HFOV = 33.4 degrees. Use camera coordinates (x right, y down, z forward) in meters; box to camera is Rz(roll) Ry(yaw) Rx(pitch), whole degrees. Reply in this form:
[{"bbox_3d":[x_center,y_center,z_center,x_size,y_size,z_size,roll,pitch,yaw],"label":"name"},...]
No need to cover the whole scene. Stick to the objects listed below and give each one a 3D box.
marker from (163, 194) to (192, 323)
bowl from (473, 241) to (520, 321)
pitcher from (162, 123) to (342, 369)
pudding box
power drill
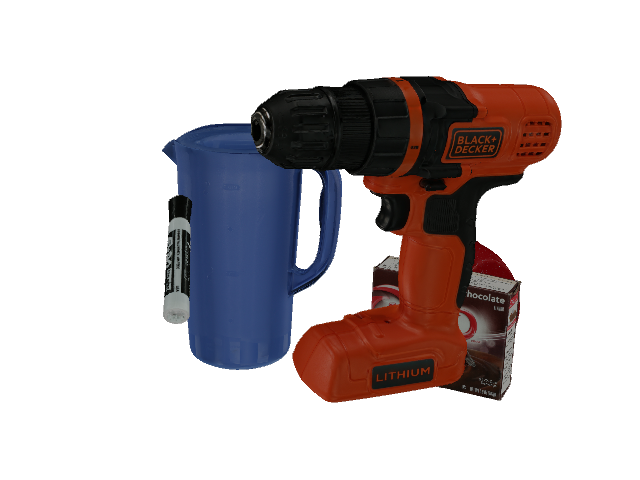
[{"bbox_3d":[-0.107,0.011,0.805,0.020,0.121,0.020,-3,-43,-3],"label":"marker"},{"bbox_3d":[0.165,0.068,1.154,0.161,0.162,0.055,0,-5,-40],"label":"bowl"},{"bbox_3d":[-0.073,0.006,1.101,0.144,0.243,0.149,-10,21,-29],"label":"pitcher"},{"bbox_3d":[0.095,0.067,0.832,0.114,0.090,0.039,9,22,21],"label":"pudding box"},{"bbox_3d":[0.037,-0.001,0.595,0.184,0.188,0.057,-4,32,-27],"label":"power drill"}]
